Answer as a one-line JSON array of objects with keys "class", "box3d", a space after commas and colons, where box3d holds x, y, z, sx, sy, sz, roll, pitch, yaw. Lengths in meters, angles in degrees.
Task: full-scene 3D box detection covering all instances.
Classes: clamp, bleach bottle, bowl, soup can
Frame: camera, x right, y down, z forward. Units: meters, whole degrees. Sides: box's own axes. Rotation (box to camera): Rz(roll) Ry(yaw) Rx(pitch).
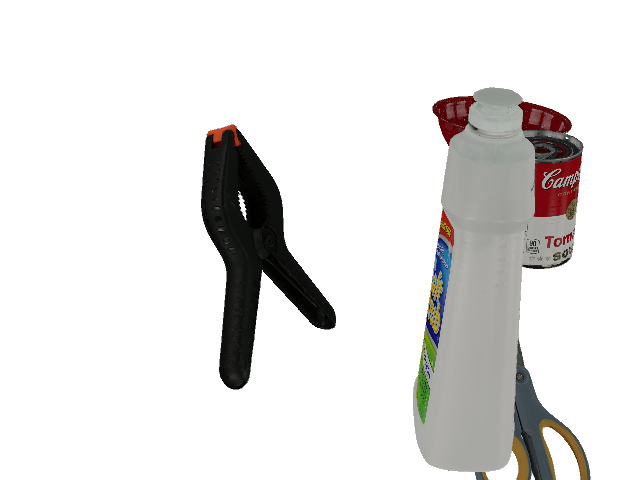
[{"class": "clamp", "box3d": [-0.050, 0.006, 0.906, 0.036, 0.210, 0.164, -11, 2, 31]}, {"class": "bleach bottle", "box3d": [0.100, 0.022, 0.677, 0.068, 0.251, 0.102, 2, 30, 2]}, {"class": "bowl", "box3d": [0.208, -0.122, 1.246, 0.162, 0.055, 0.162, 4, 23, -2]}, {"class": "soup can", "box3d": [0.185, -0.035, 0.913, 0.068, 0.102, 0.068, -1, 26, 0]}]

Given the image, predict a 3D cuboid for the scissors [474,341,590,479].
[{"class": "scissors", "box3d": [0.144, 0.123, 0.850, 0.096, 0.202, 0.016, -17, -29, -14]}]
